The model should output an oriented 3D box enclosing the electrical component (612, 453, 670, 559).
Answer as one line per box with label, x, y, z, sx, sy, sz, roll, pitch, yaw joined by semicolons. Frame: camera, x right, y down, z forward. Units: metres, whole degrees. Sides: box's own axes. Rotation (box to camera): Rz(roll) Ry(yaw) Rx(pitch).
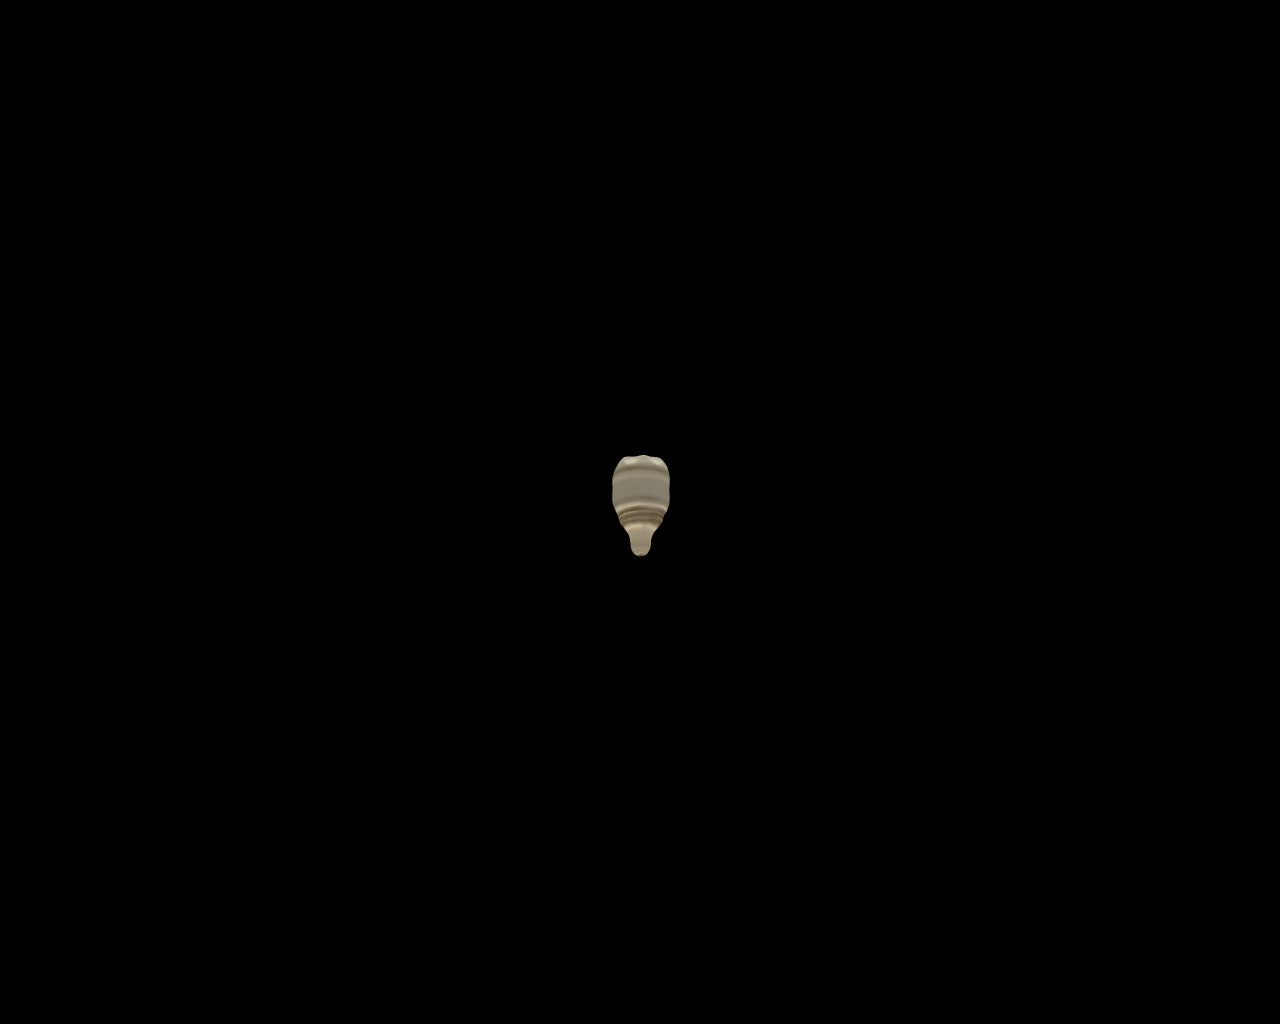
electrical component;0.001;-0.003;0.650;0.035;0.061;0.035;0;-18;0
